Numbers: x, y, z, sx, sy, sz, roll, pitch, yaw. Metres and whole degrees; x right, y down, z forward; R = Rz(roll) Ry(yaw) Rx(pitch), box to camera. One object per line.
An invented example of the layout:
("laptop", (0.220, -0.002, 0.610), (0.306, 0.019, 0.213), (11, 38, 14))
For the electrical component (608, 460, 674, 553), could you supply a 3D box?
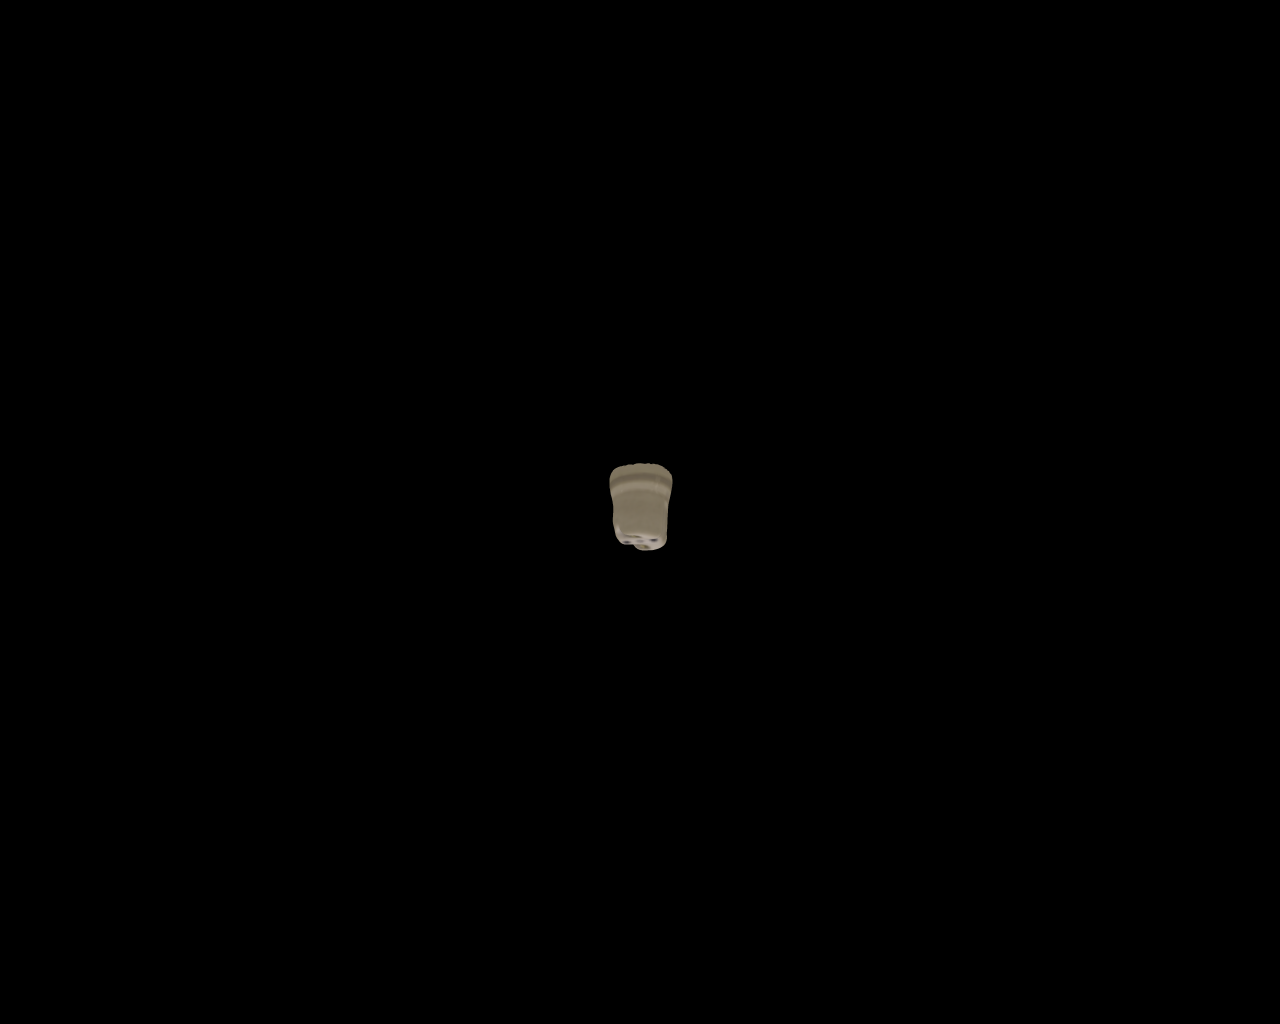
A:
("electrical component", (0.001, -0.003, 0.650), (0.040, 0.046, 0.040), (0, -22, 0))
